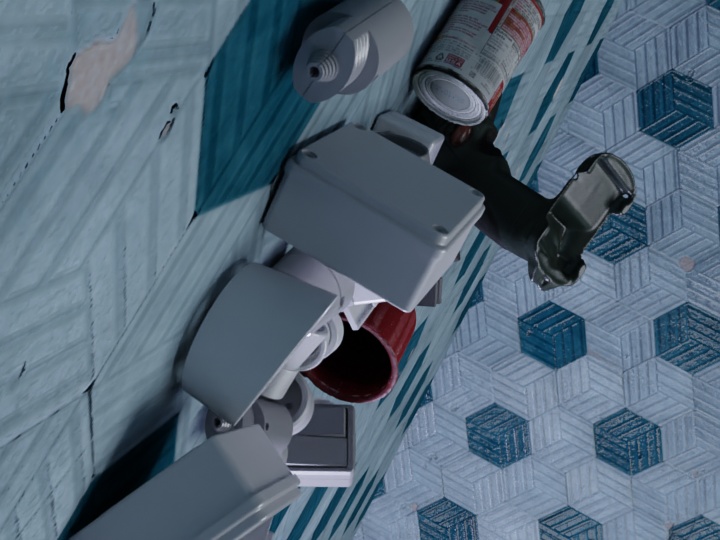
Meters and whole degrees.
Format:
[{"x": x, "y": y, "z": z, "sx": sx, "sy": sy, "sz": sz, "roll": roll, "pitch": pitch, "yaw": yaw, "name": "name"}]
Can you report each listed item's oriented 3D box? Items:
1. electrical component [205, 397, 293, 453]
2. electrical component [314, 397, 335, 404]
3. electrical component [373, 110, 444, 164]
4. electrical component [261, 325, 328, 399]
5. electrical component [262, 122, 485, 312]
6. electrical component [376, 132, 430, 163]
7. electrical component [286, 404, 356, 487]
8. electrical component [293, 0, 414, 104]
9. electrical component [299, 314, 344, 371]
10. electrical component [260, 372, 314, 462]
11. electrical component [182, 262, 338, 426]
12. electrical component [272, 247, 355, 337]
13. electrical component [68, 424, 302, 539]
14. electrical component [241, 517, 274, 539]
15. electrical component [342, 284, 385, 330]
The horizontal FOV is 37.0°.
[{"x": -0.084, "y": 0.111, "z": 0.770, "sx": 0.043, "sy": 0.043, "sz": 0.081, "roll": -62, "pitch": 157, "yaw": 0, "name": "electrical component"}, {"x": -0.058, "y": 0.185, "z": 1.128, "sx": 0.079, "sy": 0.043, "sz": 0.077, "roll": -48, "pitch": 164, "yaw": -53, "name": "electrical component"}, {"x": 0.029, "y": -0.078, "z": 0.836, "sx": 0.083, "sy": 0.047, "sz": 0.076, "roll": -66, "pitch": 170, "yaw": 21, "name": "electrical component"}, {"x": -0.058, "y": 0.062, "z": 0.791, "sx": 0.065, "sy": 0.044, "sz": 0.044, "roll": -59, "pitch": 171, "yaw": 13, "name": "electrical component"}, {"x": 0.012, "y": -0.036, "z": 0.675, "sx": 0.056, "sy": 0.109, "sz": 0.109, "roll": -63, "pitch": 171, "yaw": 25, "name": "electrical component"}, {"x": 0.018, "y": -0.062, "z": 0.762, "sx": 0.058, "sy": 0.078, "sz": 0.057, "roll": -5, "pitch": 119, "yaw": -32, "name": "electrical component"}, {"x": -0.052, "y": 0.151, "z": 0.936, "sx": 0.061, "sy": 0.096, "sz": 0.061, "roll": 97, "pitch": -6, "yaw": -65, "name": "electrical component"}, {"x": -0.007, "y": -0.114, "z": 0.555, "sx": 0.081, "sy": 0.043, "sz": 0.043, "roll": -49, "pitch": 164, "yaw": -54, "name": "electrical component"}, {"x": -0.040, "y": 0.051, "z": 0.840, "sx": 0.045, "sy": 0.045, "sz": 0.055, "roll": -65, "pitch": 171, "yaw": 15, "name": "electrical component"}, {"x": -0.083, "y": 0.144, "z": 0.848, "sx": 0.138, "sy": 0.052, "sz": 0.073, "roll": -60, "pitch": 170, "yaw": -13, "name": "electrical component"}, {"x": -0.061, "y": 0.046, "z": 0.651, "sx": 0.099, "sy": 0.064, "sz": 0.099, "roll": -59, "pitch": 170, "yaw": -17, "name": "electrical component"}, {"x": -0.038, "y": 0.015, "z": 0.720, "sx": 0.047, "sy": 0.055, "sz": 0.055, "roll": -42, "pitch": 159, "yaw": -53, "name": "electrical component"}, {"x": -0.100, "y": 0.145, "z": 0.642, "sx": 0.109, "sy": 0.056, "sz": 0.109, "roll": -36, "pitch": 171, "yaw": 4, "name": "electrical component"}, {"x": -0.119, "y": 0.264, "z": 1.036, "sx": 0.099, "sy": 0.064, "sz": 0.099, "roll": -163, "pitch": -90, "yaw": -90, "name": "electrical component"}, {"x": 0.000, "y": 0.000, "z": 0.811, "sx": 0.042, "sy": 0.064, "sz": 0.081, "roll": -52, "pitch": 125, "yaw": -45, "name": "electrical component"}]
